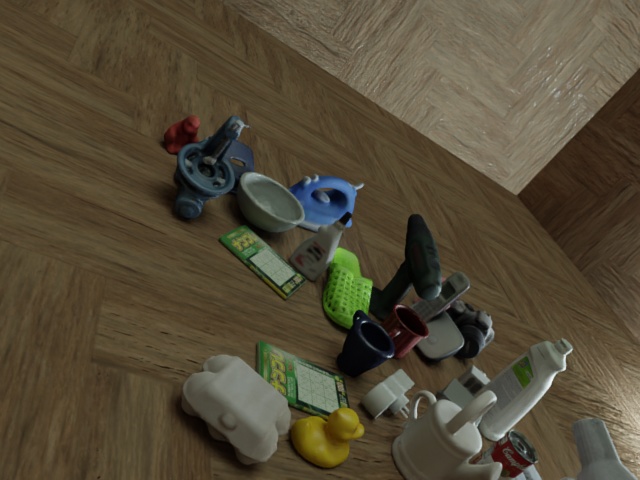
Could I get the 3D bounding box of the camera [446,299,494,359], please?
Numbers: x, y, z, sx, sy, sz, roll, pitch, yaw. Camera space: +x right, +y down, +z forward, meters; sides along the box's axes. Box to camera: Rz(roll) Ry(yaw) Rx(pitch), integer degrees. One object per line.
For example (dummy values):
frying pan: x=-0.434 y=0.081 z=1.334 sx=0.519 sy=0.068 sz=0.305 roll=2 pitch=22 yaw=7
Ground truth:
camera: x=0.364 y=0.221 z=1.419 sx=0.143 sy=0.100 sz=0.137 roll=41 pitch=24 yaw=4

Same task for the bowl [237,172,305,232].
bowl: x=-0.121 y=-0.071 z=1.266 sx=0.168 sy=0.074 sz=0.167 roll=32 pitch=25 yaw=-16

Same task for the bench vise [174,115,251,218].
bench vise: x=-0.222 y=-0.174 z=1.124 sx=0.122 sy=0.219 sz=0.207 roll=18 pitch=31 yaw=-39

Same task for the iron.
iron: x=-0.004 y=-0.108 z=1.416 sx=0.259 sy=0.141 sz=0.118 roll=9 pitch=38 yaw=-49

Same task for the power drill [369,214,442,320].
power drill: x=0.187 y=0.072 z=1.293 sx=0.076 sy=0.208 sz=0.229 roll=26 pitch=27 yaw=-27

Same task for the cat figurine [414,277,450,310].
cat figurine: x=0.295 y=0.143 z=1.436 sx=0.067 sy=0.117 sz=0.127 roll=31 pitch=25 yaw=-17

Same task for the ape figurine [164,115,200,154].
ape figurine: x=-0.302 y=-0.240 z=1.281 sx=0.078 sy=0.092 sz=0.076 roll=26 pitch=27 yaw=-27

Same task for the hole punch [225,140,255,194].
hole punch: x=-0.197 y=-0.168 z=1.306 sx=0.109 sy=0.091 sz=0.101 roll=14 pitch=34 yaw=-44

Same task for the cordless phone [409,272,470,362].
cordless phone: x=0.282 y=0.171 z=1.285 sx=0.094 sy=0.185 sz=0.147 roll=11 pitch=36 yaw=-47

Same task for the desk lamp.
desk lamp: x=0.463 y=0.440 z=1.043 sx=0.118 sy=0.213 sz=0.203 roll=25 pitch=28 yaw=-30

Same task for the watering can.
watering can: x=0.220 y=0.318 z=0.932 sx=0.172 sy=0.194 sz=0.101 roll=43 pitch=24 yaw=9

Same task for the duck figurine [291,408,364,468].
duck figurine: x=0.017 y=0.280 z=0.841 sx=0.105 sy=0.086 sz=0.077 roll=26 pitch=27 yaw=-28

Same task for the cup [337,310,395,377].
cup: x=0.070 y=0.195 z=1.052 sx=0.092 sy=0.095 sz=0.117 roll=19 pitch=31 yaw=-38

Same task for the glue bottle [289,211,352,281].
glue bottle: x=0.011 y=0.004 z=1.203 sx=0.078 sy=0.173 sz=0.037 roll=41 pitch=24 yaw=4

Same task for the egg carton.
egg carton: x=-0.112 y=0.226 z=0.771 sx=0.150 sy=0.069 sz=0.107 roll=40 pitch=24 yaw=2
